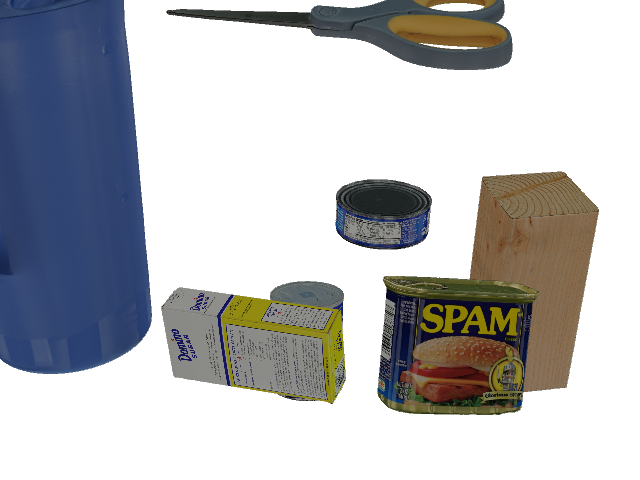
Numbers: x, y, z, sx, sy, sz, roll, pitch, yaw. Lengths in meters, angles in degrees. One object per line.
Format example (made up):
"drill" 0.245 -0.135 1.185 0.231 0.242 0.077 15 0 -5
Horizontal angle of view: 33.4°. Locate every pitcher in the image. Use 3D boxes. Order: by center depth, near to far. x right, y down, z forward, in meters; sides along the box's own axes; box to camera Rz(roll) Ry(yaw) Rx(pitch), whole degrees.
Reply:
"pitcher" -0.180 -0.038 0.659 0.149 0.243 0.145 -10 26 -12

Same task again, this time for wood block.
"wood block" 0.205 0.044 1.074 0.090 0.206 0.090 -4 30 -11

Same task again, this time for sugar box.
"sugar box" -0.066 0.103 1.062 0.176 0.093 0.048 9 35 19

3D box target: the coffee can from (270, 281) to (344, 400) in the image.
"coffee can" -0.019 0.140 1.497 0.103 0.140 0.103 0 18 0

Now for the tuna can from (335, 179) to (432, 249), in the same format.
"tuna can" 0.056 -0.024 0.957 0.086 0.034 0.086 1 25 -1

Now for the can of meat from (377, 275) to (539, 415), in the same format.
"can of meat" 0.091 0.070 0.719 0.102 0.084 0.057 4 6 -14

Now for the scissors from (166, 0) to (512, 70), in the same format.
"scissors" 0.019 -0.135 0.625 0.202 0.016 0.096 16 41 22
